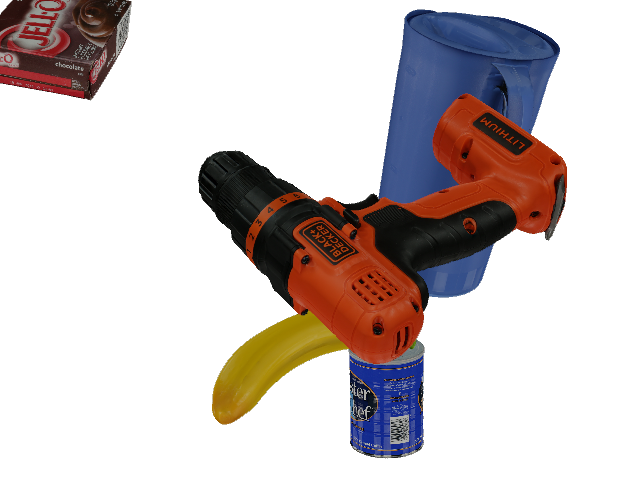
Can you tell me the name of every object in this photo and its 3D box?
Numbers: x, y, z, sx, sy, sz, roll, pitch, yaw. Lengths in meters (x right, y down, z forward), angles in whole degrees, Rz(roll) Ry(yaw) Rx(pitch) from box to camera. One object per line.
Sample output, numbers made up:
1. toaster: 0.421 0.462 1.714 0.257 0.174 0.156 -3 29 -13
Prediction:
1. coffee can: 0.090 0.211 1.456 0.103 0.140 0.103 -1 14 0
2. banana: -0.016 0.085 0.810 0.197 0.037 0.070 -19 27 -38
3. power drill: 0.041 -0.024 0.652 0.187 0.057 0.185 -28 53 -25
4. pudding box: -0.207 -0.159 0.841 0.090 0.039 0.113 11 36 1
5. pitcher: 0.120 -0.070 0.940 0.145 0.243 0.149 22 29 23
